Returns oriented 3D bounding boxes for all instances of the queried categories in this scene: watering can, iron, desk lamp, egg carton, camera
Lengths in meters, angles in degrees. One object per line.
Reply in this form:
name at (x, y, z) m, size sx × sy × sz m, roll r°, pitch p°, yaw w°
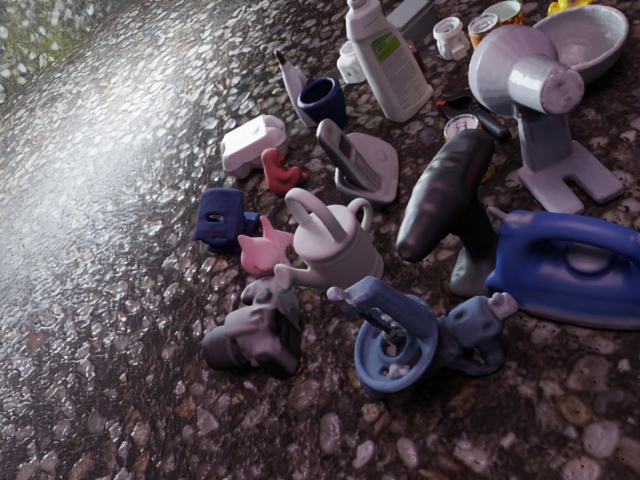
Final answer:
watering can at (0.009, 0.004, 0.828) m, size 0.100 × 0.195 × 0.173 m, roll 3°, pitch 55°, yaw 35°
iron at (0.315, 0.019, 0.653) m, size 0.257 × 0.142 × 0.119 m, roll 9°, pitch 59°, yaw 38°
desk lamp at (0.304, -0.168, 0.775) m, size 0.118 × 0.214 × 0.203 m, roll -30°, pitch 42°, yaw 7°
egg carton at (-0.138, -0.197, 1.199) m, size 0.150 × 0.070 × 0.107 m, roll -27°, pitch 43°, yaw 10°
camera at (-0.108, 0.133, 0.858) m, size 0.136 × 0.101 × 0.143 m, roll -18°, pitch 45°, yaw 19°

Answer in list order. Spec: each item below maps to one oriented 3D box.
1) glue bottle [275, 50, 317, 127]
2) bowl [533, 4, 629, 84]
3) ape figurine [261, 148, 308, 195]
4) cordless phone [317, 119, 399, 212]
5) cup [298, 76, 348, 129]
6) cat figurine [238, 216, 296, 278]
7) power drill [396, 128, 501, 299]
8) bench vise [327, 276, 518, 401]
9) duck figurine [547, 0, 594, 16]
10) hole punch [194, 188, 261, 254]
glue bottle at (-0.046, -0.316, 1.168) m, size 0.037 × 0.174 × 0.078 m, roll -12°, pitch 47°, yaw 25°
bowl at (0.410, -0.299, 0.927) m, size 0.167 × 0.075 × 0.167 m, roll -18°, pitch 45°, yaw 19°
ape figurine at (-0.078, -0.137, 1.088) m, size 0.076 × 0.092 × 0.077 m, roll -37°, pitch 42°, yaw -1°
cordless phone at (0.057, -0.146, 0.938) m, size 0.094 × 0.186 × 0.147 m, roll -14°, pitch 47°, yaw 23°
cup at (0.011, -0.269, 1.147) m, size 0.091 × 0.095 × 0.117 m, roll -33°, pitch 42°, yaw 4°
cat figurine at (-0.089, 0.018, 0.937) m, size 0.067 × 0.118 × 0.128 m, roll -14°, pitch 46°, yaw 23°
power drill at (0.178, -0.018, 0.725) m, size 0.075 × 0.209 × 0.230 m, roll 3°, pitch 55°, yaw 35°
bench vise at (0.110, 0.089, 0.665) m, size 0.207 × 0.220 × 0.121 m, roll -36°, pitch 42°, yaw 1°
duck figurine at (0.437, -0.404, 0.995) m, size 0.077 × 0.086 × 0.104 m, roll -38°, pitch 42°, yaw -2°
hole punch at (-0.180, -0.035, 1.065) m, size 0.108 × 0.091 × 0.101 m, roll 1°, pitch 54°, yaw 34°
